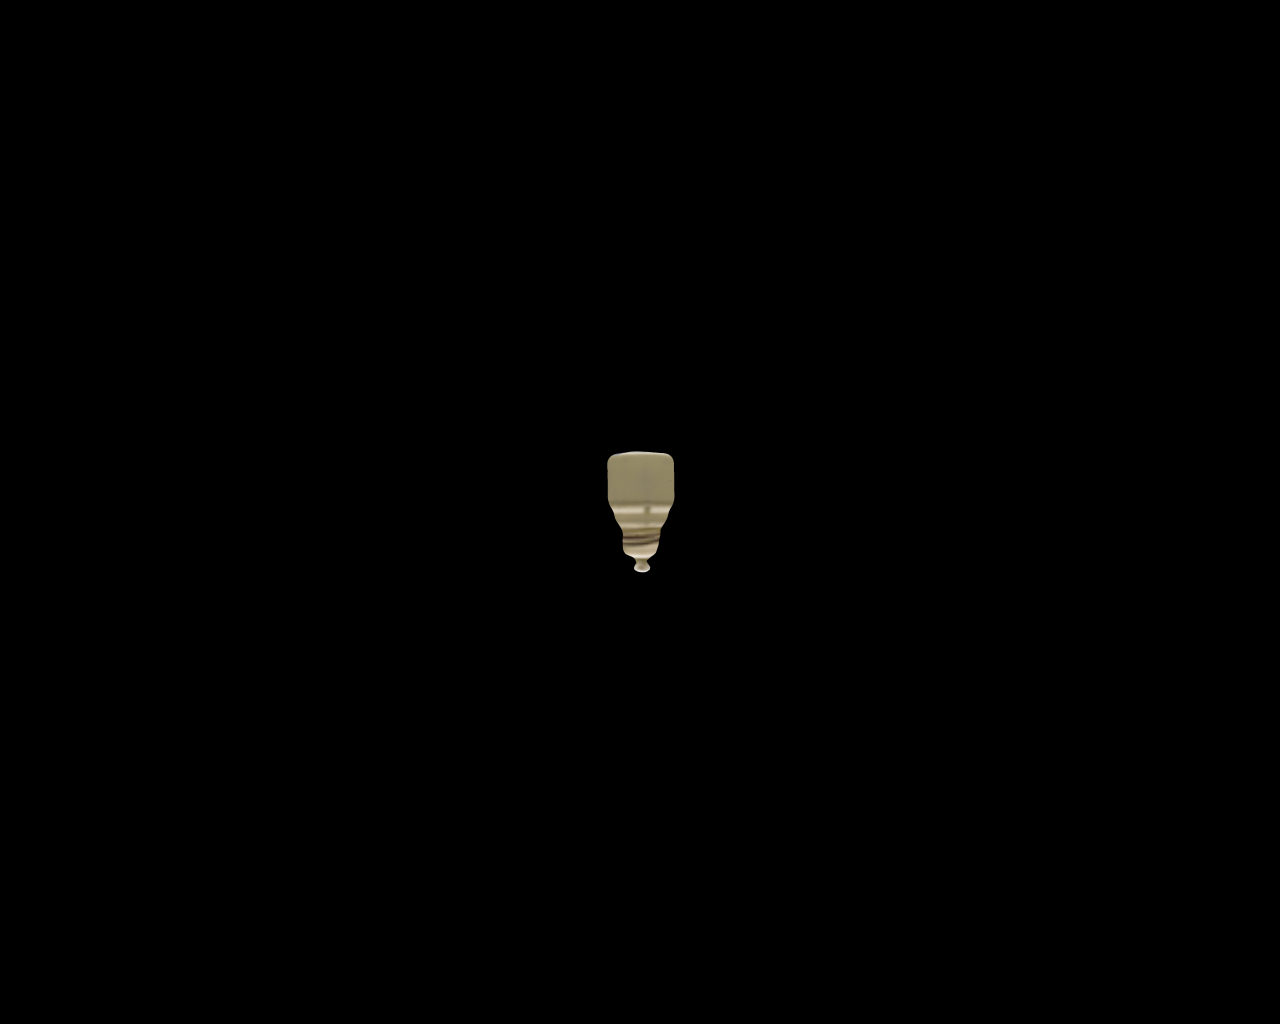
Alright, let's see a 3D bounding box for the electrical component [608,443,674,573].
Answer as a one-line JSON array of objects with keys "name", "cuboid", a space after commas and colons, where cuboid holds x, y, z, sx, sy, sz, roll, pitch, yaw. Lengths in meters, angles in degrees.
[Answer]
[{"name": "electrical component", "cuboid": [0.001, -0.003, 0.650, 0.040, 0.078, 0.040, 0, 0, 0]}]
